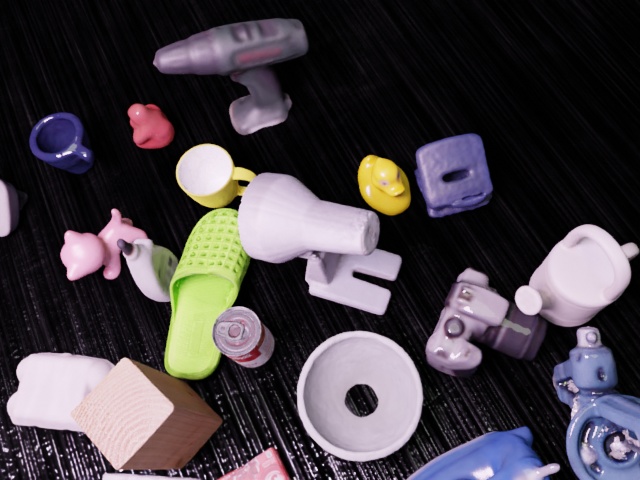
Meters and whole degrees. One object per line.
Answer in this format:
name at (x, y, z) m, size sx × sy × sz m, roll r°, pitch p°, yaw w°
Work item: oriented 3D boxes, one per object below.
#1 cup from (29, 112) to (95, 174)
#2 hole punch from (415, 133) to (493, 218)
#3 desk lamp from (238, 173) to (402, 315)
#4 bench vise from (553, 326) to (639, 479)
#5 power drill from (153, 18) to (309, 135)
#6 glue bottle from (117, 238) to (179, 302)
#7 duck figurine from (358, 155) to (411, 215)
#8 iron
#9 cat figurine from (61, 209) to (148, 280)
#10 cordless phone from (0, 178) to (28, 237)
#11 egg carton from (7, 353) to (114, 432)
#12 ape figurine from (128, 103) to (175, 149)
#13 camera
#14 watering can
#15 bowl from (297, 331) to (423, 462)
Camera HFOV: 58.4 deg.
cup at (-0.412, -0.148, 0.965) m, size 0.117 × 0.095 × 0.092 m, roll 28°, pitch 74°, yaw 16°
hole punch at (0.206, -0.098, 0.876) m, size 0.108 × 0.091 × 0.101 m, roll -15°, pitch 68°, yaw 1°
desk lamp at (0.007, 0.003, 0.793) m, size 0.203 × 0.214 × 0.118 m, roll 15°, pitch 71°, yaw 12°
bench vise at (0.336, 0.206, 0.672) m, size 0.121 × 0.220 × 0.207 m, roll -23°, pitch 68°, yaw -3°
power drill at (-0.123, -0.261, 0.915) m, size 0.229 × 0.208 × 0.075 m, roll -21°, pitch 68°, yaw -2°
glue bottle at (-0.253, 0.033, 0.833) m, size 0.037 × 0.173 × 0.078 m, roll 0°, pitch 69°, yaw 7°
duck figurine at (0.099, -0.097, 0.891) m, size 0.077 × 0.086 × 0.104 m, roll -30°, pitch 68°, yaw -6°
iron at (0.167, 0.320, 0.689) m, size 0.258 × 0.141 × 0.118 m, roll -24°, pitch 68°, yaw -3°
cat figurine at (-0.343, 0.007, 0.883) m, size 0.067 × 0.118 × 0.128 m, roll 33°, pitch 76°, yaw 18°
cordless phone at (-0.577, -0.084, 0.910) m, size 0.147 × 0.185 × 0.094 m, roll 10°, pitch 70°, yaw 11°
egg carton at (-0.370, 0.219, 0.829) m, size 0.150 × 0.069 × 0.107 m, roll 2°, pitch 69°, yaw 8°
ape figurine at (-0.294, -0.200, 0.973) m, size 0.076 × 0.092 × 0.078 m, roll 28°, pitch 74°, yaw 16°
camera at (0.230, 0.123, 0.781) m, size 0.136 × 0.101 × 0.143 m, roll 23°, pitch 73°, yaw 15°
watering can at (0.340, 0.049, 0.747) m, size 0.100 × 0.194 × 0.173 m, roll 39°, pitch 78°, yaw 19°
bowl at (0.055, 0.213, 0.780) m, size 0.167 × 0.075 × 0.167 m, roll -2°, pitch 68°, yaw 6°
